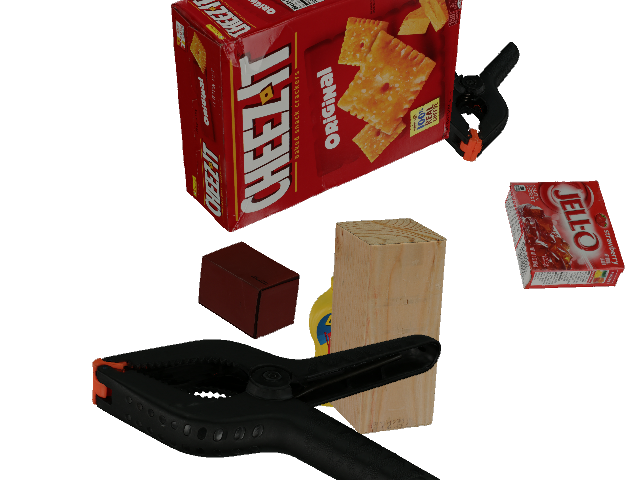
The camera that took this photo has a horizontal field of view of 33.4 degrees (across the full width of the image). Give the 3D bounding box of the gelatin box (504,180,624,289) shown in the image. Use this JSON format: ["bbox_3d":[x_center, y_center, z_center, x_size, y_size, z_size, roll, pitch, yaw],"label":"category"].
[{"bbox_3d":[0.189,-0.006,0.833,0.073,0.089,0.030,-1,-37,-5],"label":"gelatin box"}]

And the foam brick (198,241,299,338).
[{"bbox_3d":[-0.066,0.044,0.965,0.078,0.051,0.052,29,34,36],"label":"foam brick"}]

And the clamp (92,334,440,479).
[{"bbox_3d":[-0.023,0.088,0.610,0.210,0.036,0.164,9,24,6],"label":"clamp"}]

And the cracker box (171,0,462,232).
[{"bbox_3d":[0.004,-0.119,0.787,0.213,0.164,0.072,-25,48,-27],"label":"cracker box"}]

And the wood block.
[{"bbox_3d":[0.069,0.088,1.133,0.090,0.206,0.091,-4,17,-21],"label":"wood block"}]

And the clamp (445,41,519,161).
[{"bbox_3d":[0.135,-0.151,1.062,0.120,0.171,0.039,8,-44,6],"label":"clamp"}]

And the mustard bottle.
[{"bbox_3d":[0.033,0.119,1.382,0.096,0.192,0.058,-1,19,-4],"label":"mustard bottle"}]
